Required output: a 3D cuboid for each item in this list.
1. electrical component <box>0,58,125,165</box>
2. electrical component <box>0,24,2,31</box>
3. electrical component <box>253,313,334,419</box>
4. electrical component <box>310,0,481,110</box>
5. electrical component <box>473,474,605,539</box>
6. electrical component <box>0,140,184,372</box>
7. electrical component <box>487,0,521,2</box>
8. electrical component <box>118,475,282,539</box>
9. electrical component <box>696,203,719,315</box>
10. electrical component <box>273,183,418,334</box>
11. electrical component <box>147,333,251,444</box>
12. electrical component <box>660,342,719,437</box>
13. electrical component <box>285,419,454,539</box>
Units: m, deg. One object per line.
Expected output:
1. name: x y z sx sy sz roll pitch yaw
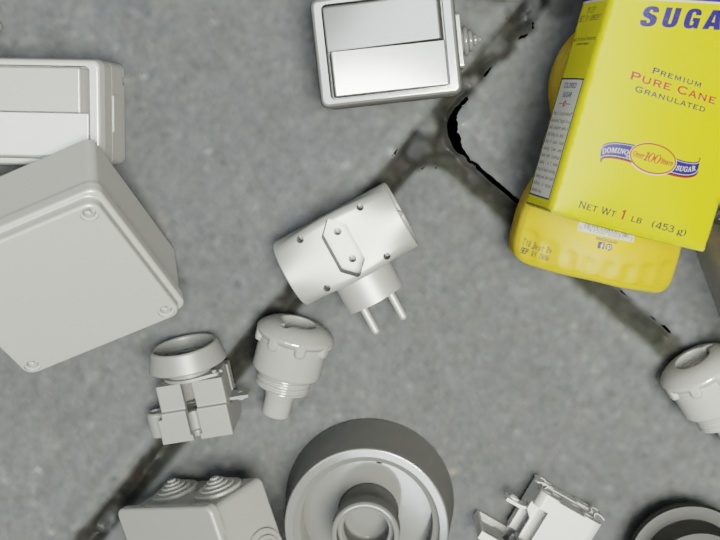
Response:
1. electrical component: -0.193 -0.093 0.638 0.096 0.061 0.061 2 98 3
2. electrical component: -0.258 -0.134 0.636 0.061 0.061 0.096 38 98 -2
3. electrical component: -0.045 0.060 0.660 0.048 0.048 0.062 15 105 1
4. electrical component: 0.022 -0.128 0.621 0.096 0.061 0.061 -6 97 4
5. electrical component: 0.114 0.166 0.666 0.081 0.042 0.063 30 97 -2
6. electrical component: -0.176 -0.005 0.626 0.109 0.056 0.108 -22 137 6
7. electrical component: 0.101 -0.186 0.600 0.080 0.080 0.051 -20 91 6
8. electrical component: -0.091 0.176 0.658 0.100 0.048 0.099 -12 99 40
9. electrical component: 0.256 0.047 0.609 0.060 0.105 0.186 -22 96 6
10. electrical component: 0.000 0.000 0.649 0.077 0.043 0.079 -28 96 7
11. electrical component: -0.103 0.072 0.664 0.066 0.048 0.055 -9 104 5
12. electrical component: 0.214 0.078 0.648 0.048 0.048 0.062 -30 102 7
13. electrical component: 0.005 0.152 0.660 0.108 0.060 0.108 0 98 3
